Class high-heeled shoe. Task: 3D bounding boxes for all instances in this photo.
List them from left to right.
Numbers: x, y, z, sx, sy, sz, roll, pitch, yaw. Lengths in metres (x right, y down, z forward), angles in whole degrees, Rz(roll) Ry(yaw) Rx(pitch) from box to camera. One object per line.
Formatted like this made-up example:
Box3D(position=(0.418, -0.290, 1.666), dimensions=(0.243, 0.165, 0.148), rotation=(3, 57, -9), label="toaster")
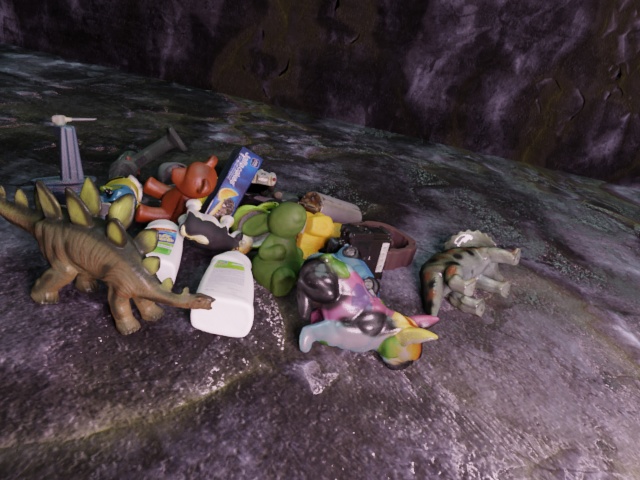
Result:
Box3D(position=(-0.130, -0.067, 1.365), dimensions=(0.248, 0.086, 0.145), rotation=(21, -17, -30), label="high-heeled shoe")

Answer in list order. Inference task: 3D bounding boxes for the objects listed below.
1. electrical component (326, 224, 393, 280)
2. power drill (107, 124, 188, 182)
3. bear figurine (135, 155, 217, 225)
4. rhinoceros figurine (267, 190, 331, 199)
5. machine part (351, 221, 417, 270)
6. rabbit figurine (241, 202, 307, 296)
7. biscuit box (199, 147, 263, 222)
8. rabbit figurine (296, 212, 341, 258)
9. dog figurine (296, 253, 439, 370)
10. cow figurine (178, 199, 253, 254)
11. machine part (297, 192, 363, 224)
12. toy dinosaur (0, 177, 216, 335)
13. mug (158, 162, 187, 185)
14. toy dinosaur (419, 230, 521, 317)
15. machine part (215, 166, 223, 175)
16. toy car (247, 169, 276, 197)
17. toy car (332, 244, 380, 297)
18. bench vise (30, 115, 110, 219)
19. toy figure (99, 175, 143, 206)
Box3D(position=(0.079, 0.027, 1.149), dimensions=(0.134, 0.114, 0.058), rotation=(2, 22, -30), label="electrical component")
Box3D(position=(-0.446, -0.209, 1.384), dimensions=(0.086, 0.207, 0.232), rotation=(53, -3, -24), label="power drill")
Box3D(position=(-0.305, -0.109, 1.154), dimensions=(0.132, 0.196, 0.120), rotation=(19, 55, -21), label="bear figurine")
Box3D(position=(-0.050, -0.091, 1.436), dimensions=(0.190, 0.073, 0.112), rotation=(8, 11, -8), label="rhinoceros figurine")
Box3D(position=(0.143, 0.013, 1.300), dimensions=(0.179, 0.056, 0.179), rotation=(11, 23, -5), label="machine part")
Box3D(position=(-0.072, -0.001, 1.055), dimensions=(0.121, 0.170, 0.159), rotation=(-8, 30, -43), label="rabbit figurine")
Box3D(position=(-0.204, -0.110, 1.200), dimensions=(0.059, 0.202, 0.063), rotation=(32, -14, -24), label="biscuit box")
Box3D(position=(-0.002, -0.004, 1.206), dimensions=(0.173, 0.121, 0.163), rotation=(2, 10, -36), label="rabbit figurine")
Box3D(position=(0.080, 0.114, 0.863), dimensions=(0.219, 0.191, 0.108), rotation=(1, 13, 12), label="dog figurine")
Box3D(position=(-0.206, -0.008, 1.092), dimensions=(0.167, 0.068, 0.098), rotation=(28, 21, -25), label="cow figurine")
Box3D(position=(0.028, -0.069, 1.353), dimensions=(0.079, 0.079, 0.243), rotation=(31, 12, 38), label="machine part")
Box3D(position=(-0.373, 0.005, 0.835), dimensions=(0.472, 0.198, 0.105), rotation=(19, 19, 10), label="toy dinosaur")
Box3D(position=(-0.382, -0.172, 1.430), dimensions=(0.109, 0.080, 0.107), rotation=(-6, 20, -32), label="mug")
Box3D(position=(0.295, 0.073, 1.170), dimensions=(0.405, 0.131, 0.192), rotation=(-13, 21, -41), label="toy dinosaur")
Box3D(position=(-0.247, -0.147, 1.422), dimensions=(0.084, 0.039, 0.138), rotation=(24, -15, 16), label="machine part")
Box3D(position=(-0.159, -0.145, 1.344), dimensions=(0.073, 0.056, 0.202), rotation=(9, -4, -16), label="toy car")
Box3D(position=(0.047, 0.091, 1.013), dimensions=(0.103, 0.109, 0.162), rotation=(-17, 41, -10), label="toy car")
Box3D(position=(-0.490, -0.123, 1.055), dimensions=(0.129, 0.240, 0.224), rotation=(-10, 15, -38), label="bench vise")
Box3D(position=(-0.449, -0.093, 1.194), dimensions=(0.089, 0.082, 0.180), rotation=(10, 24, -9), label="toy figure")
